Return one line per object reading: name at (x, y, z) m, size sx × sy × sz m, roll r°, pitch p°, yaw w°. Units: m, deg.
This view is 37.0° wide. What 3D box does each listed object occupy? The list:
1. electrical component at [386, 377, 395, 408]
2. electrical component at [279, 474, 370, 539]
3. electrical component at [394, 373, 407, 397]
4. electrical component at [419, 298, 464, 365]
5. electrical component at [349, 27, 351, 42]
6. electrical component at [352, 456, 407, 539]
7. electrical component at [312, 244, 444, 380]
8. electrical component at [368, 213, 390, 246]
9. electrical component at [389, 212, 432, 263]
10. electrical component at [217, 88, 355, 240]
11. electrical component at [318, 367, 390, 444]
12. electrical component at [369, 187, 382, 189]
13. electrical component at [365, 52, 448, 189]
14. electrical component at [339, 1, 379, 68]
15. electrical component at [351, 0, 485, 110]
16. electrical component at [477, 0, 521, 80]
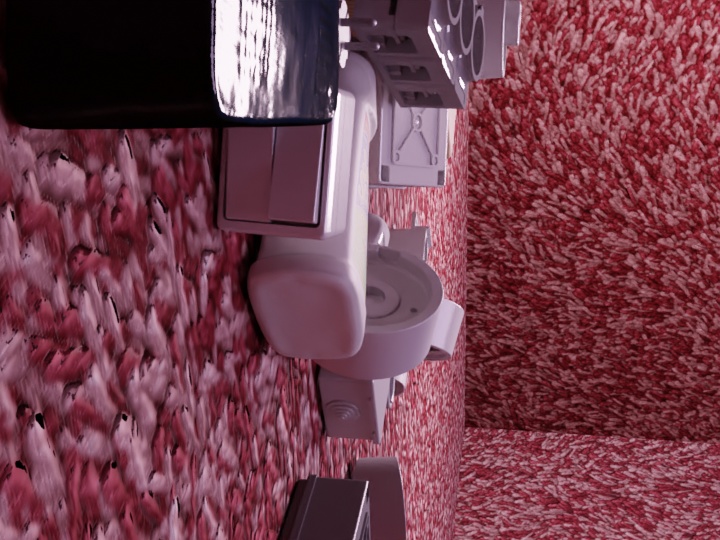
electrical component at (0.007, 0.104, 1.015) m, size 0.055 × 0.047 × 0.055 m, roll 3°, pitch 90°, yaw -81°
electrical component at (-0.025, 0.228, 0.804) m, size 0.108 × 0.056 × 0.108 m, roll -71°, pitch 162°, yaw -61°
electrical component at (0.033, 0.096, 1.198) m, size 0.043 × 0.043 × 0.081 m, roll 82°, pitch 14°, yaw -52°
electrical component at (0.046, 0.062, 1.078) m, size 0.108 × 0.108 × 0.060 m, roll 66°, pitch 34°, yaw -72°
electrical component at (-0.030, -0.159, 0.696) m, size 0.055 × 0.048 × 0.066 m, roll -88°, pitch 176°, yaw -52°
electrical component at (0.021, 0.238, 1.093) m, size 0.099 × 0.064 × 0.099 m, roll 3°, pitch 90°, yaw -81°
electrical component at (0.005, 0.036, 0.797) m, size 0.108 × 0.108 × 0.060 m, roll -76°, pitch 172°, yaw -54°
electrical component at (0.000, 0.000, 0.947) m, size 0.077 × 0.043 × 0.079 m, roll -70°, pitch 161°, yaw -63°
electrical component at (0.044, -0.018, 1.168) m, size 0.042 × 0.064 × 0.081 m, roll 76°, pitch 18°, yaw -59°
electrical component at (-0.040, -0.066, 0.583) m, size 0.061 × 0.062 × 0.096 m, roll -28°, pitch 123°, yaw -78°
electrical component at (-0.004, 0.089, 0.931) m, size 0.099 × 0.048 × 0.099 m, roll 84°, pitch 12°, yaw -45°
electrical component at (0.011, -0.105, 0.991) m, size 0.043 × 0.043 × 0.081 m, roll 84°, pitch 12°, yaw -46°
electrical component at (0.025, -0.124, 0.904) m, size 0.109 × 0.056 × 0.108 m, roll -3°, pitch 96°, yaw -55°
electrical component at (-0.028, -0.133, 0.607) m, size 0.065 × 0.077 × 0.047 m, roll 79°, pitch 16°, yaw -58°
electrical component at (0.049, -0.186, 0.787) m, size 0.150 × 0.062 × 0.089 m, roll 41°, pitch 56°, yaw -70°
electrical component at (0.116, -0.226, 0.986) m, size 0.108 × 0.060 × 0.108 m, roll 3°, pitch 90°, yaw -81°
